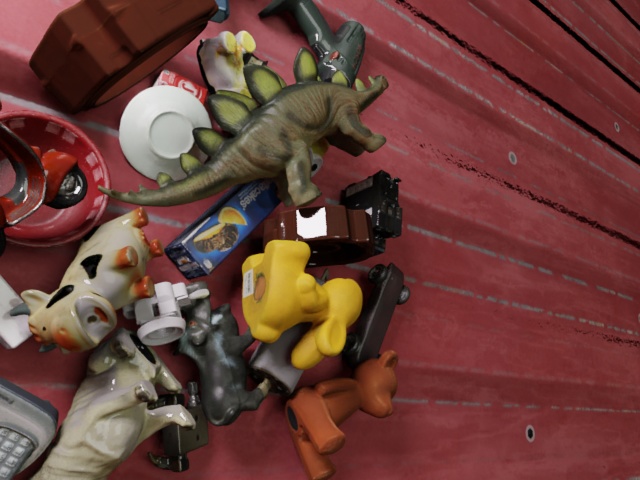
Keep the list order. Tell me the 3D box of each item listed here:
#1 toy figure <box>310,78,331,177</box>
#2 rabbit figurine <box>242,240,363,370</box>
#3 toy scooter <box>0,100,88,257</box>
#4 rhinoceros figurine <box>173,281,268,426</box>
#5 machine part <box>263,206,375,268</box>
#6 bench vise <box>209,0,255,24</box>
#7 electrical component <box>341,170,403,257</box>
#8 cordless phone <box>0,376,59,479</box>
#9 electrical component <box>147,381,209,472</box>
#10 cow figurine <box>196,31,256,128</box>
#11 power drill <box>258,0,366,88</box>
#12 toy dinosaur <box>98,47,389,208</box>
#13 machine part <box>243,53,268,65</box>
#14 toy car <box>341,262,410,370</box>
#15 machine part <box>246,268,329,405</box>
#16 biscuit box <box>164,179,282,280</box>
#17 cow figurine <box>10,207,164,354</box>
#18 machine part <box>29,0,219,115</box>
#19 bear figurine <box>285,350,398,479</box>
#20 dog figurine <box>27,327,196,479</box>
[{"bbox_3d":[-0.012,-0.177,0.877,0.082,0.089,0.180,32,76,-20],"label":"toy figure"},{"bbox_3d":[-0.009,0.086,0.733,0.173,0.122,0.162,11,56,-35],"label":"rabbit figurine"},{"bbox_3d":[-0.328,-0.061,0.527,0.184,0.075,0.135,-48,136,-39],"label":"toy scooter"},{"bbox_3d":[-0.141,0.148,0.713,0.112,0.073,0.190,-3,70,-44],"label":"rhinoceros figurine"},{"bbox_3d":[-0.002,-0.002,0.806,0.179,0.179,0.056,8,71,-38],"label":"machine part"},{"bbox_3d":[-0.164,-0.400,0.799,0.223,0.129,0.241,8,56,-30],"label":"bench vise"},{"bbox_3d":[0.084,-0.038,0.924,0.058,0.115,0.134,19,67,-31],"label":"electrical component"},{"bbox_3d":[-0.366,0.214,0.516,0.146,0.089,0.184,41,60,-24],"label":"cordless phone"},{"bbox_3d":[-0.183,0.239,0.684,0.078,0.045,0.102,0,80,-68],"label":"electrical component"},{"bbox_3d":[-0.135,-0.225,0.819,0.068,0.098,0.167,-37,120,-48],"label":"cow figurine"},{"bbox_3d":[-0.009,-0.349,0.953,0.207,0.086,0.232,41,55,-19],"label":"power drill"},{"bbox_3d":[-0.063,-0.141,0.750,0.471,0.105,0.198,-39,103,-28],"label":"toy dinosaur"},{"bbox_3d":[-0.083,-0.251,0.895,0.138,0.039,0.084,33,52,-27],"label":"machine part"},{"bbox_3d":[0.095,0.134,0.929,0.089,0.053,0.202,38,62,-30],"label":"toy car"},{"bbox_3d":[-0.038,0.139,0.803,0.079,0.079,0.243,45,56,-22],"label":"machine part"},{"bbox_3d":[-0.129,-0.031,0.782,0.059,0.063,0.203,53,53,-17],"label":"biscuit box"},{"bbox_3d":[-0.254,0.048,0.603,0.195,0.127,0.085,-103,172,-58],"label":"cow figurine"},{"bbox_3d":[-0.235,-0.249,0.661,0.087,0.202,0.201,54,51,-20],"label":"machine part"},{"bbox_3d":[0.052,0.255,0.806,0.196,0.120,0.132,-9,42,-26],"label":"bear figurine"},{"bbox_3d":[-0.262,0.207,0.607,0.190,0.172,0.121,-38,122,-7],"label":"dog figurine"}]
